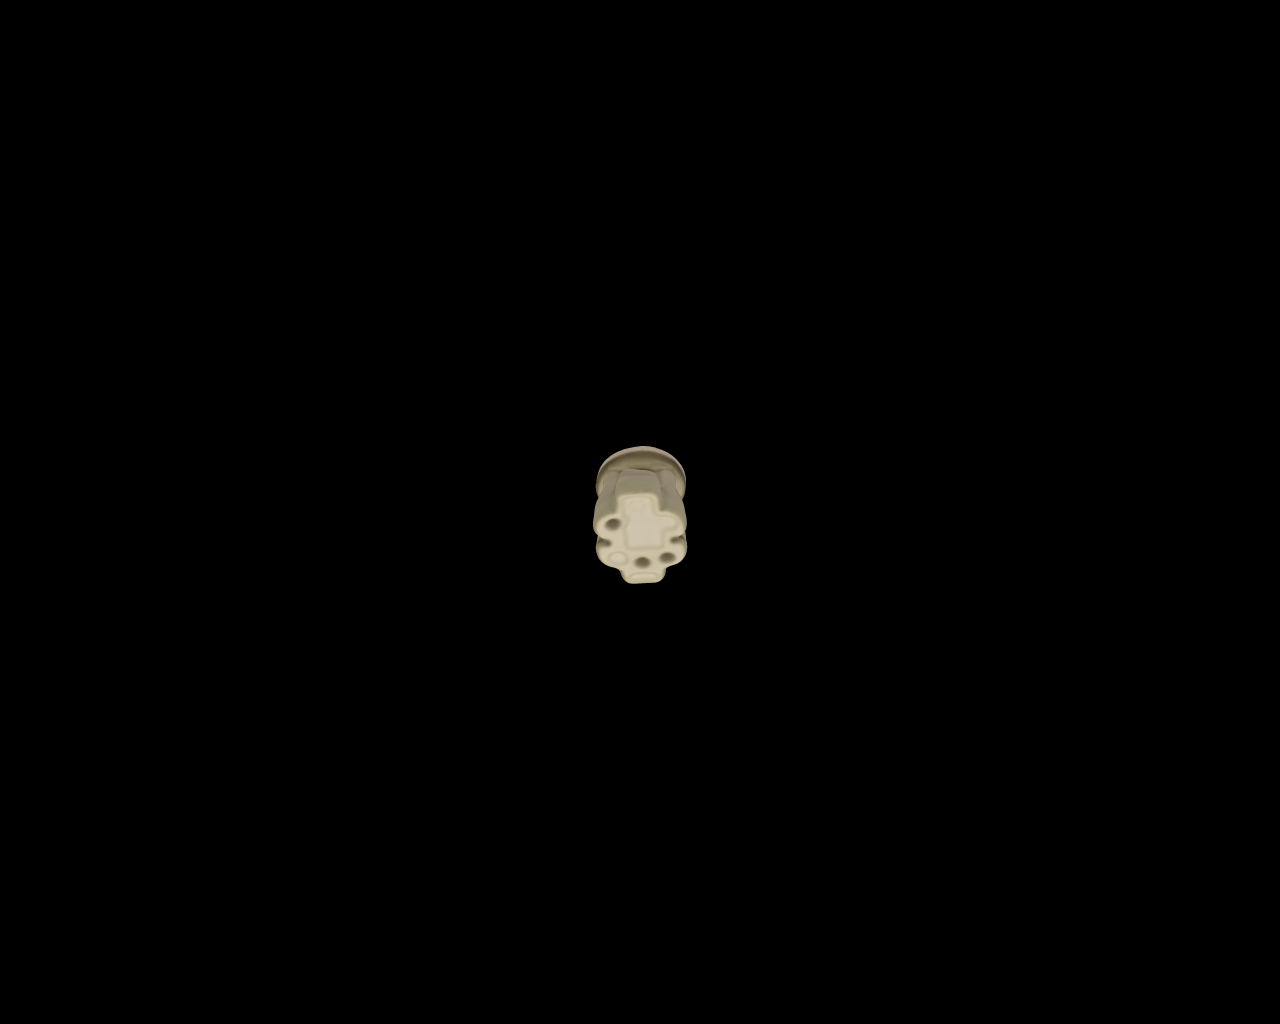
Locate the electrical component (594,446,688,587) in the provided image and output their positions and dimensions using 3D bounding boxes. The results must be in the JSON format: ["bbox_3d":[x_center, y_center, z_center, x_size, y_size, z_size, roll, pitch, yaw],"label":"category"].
[{"bbox_3d":[0.001,-0.003,0.650,0.058,0.078,0.057,-2,43,2],"label":"electrical component"}]
